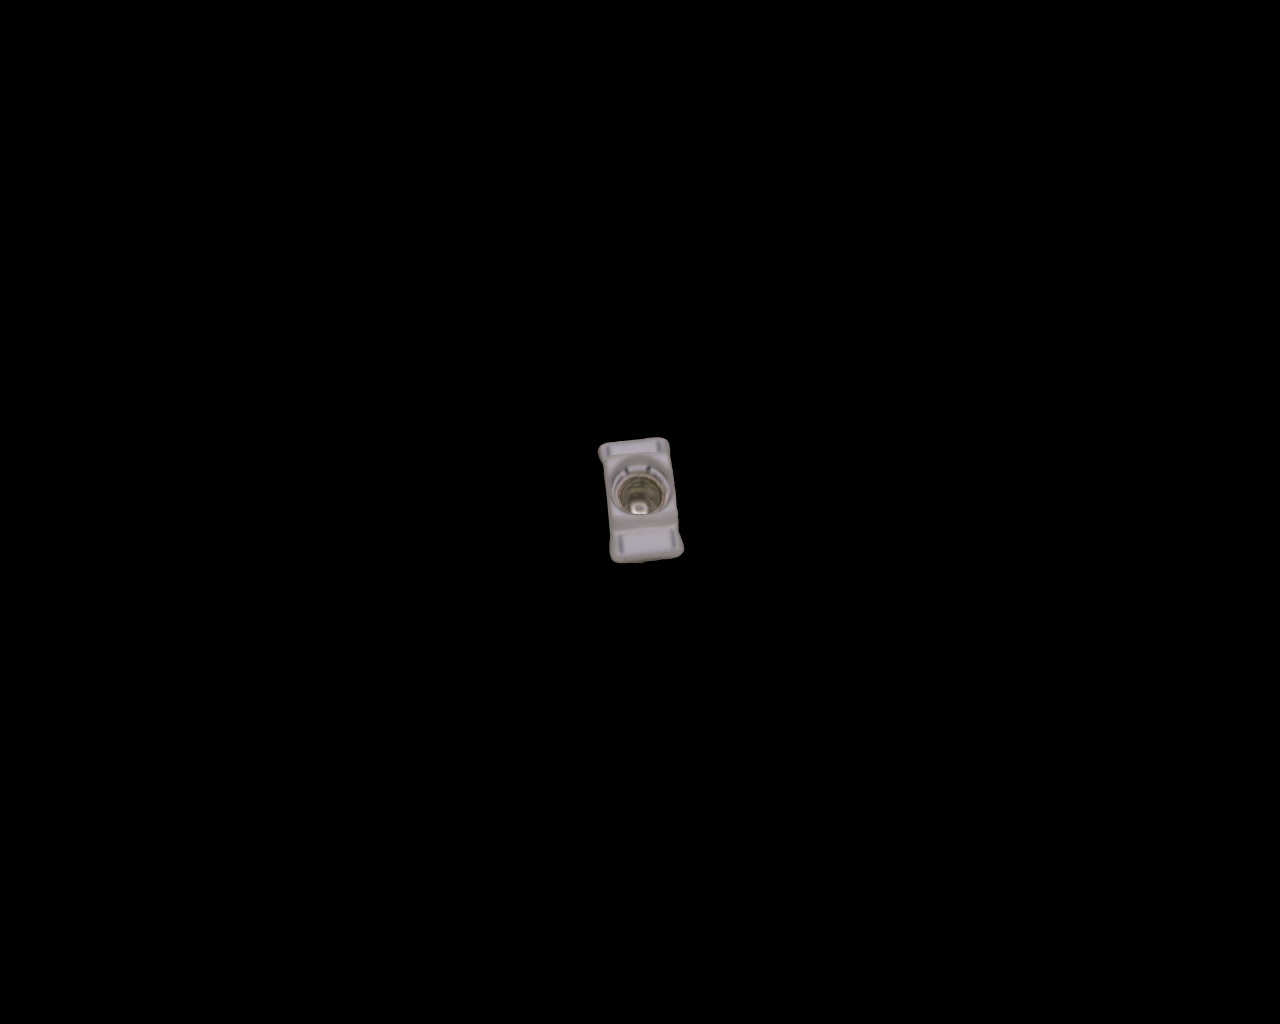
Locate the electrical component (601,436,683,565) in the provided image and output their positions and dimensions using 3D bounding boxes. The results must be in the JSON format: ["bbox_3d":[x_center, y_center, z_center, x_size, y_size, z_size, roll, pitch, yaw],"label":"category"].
[{"bbox_3d":[0.001,-0.003,0.650,0.042,0.081,0.063,-4,-28,-2],"label":"electrical component"}]
